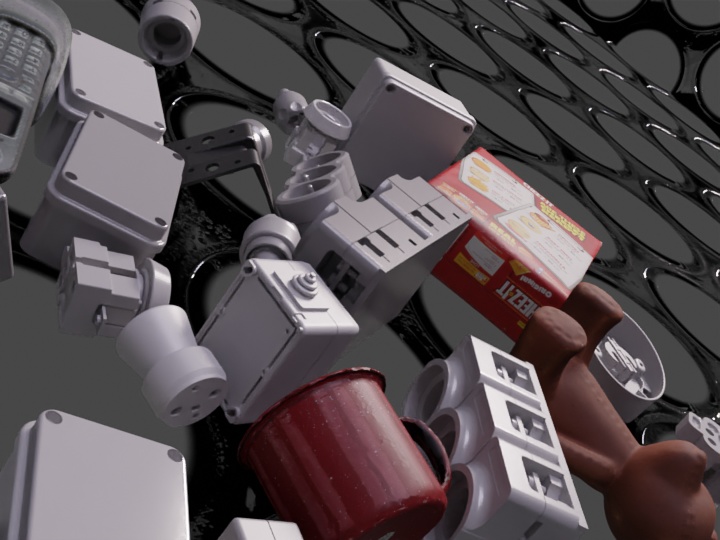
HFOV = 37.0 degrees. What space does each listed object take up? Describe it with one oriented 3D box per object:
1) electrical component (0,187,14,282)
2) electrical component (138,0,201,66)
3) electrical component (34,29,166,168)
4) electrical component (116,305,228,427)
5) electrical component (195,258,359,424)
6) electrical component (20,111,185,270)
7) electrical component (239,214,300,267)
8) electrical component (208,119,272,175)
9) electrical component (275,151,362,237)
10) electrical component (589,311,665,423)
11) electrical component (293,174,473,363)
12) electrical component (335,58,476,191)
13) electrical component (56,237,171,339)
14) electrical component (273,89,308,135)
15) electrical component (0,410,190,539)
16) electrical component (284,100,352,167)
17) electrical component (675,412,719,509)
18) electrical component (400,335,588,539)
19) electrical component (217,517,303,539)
[{"bbox_3d":[-0.227,-0.018,0.559,0.077,0.065,0.047,-24,59,-30],"label":"electrical component"},{"bbox_3d":[-0.176,-0.220,0.987,0.055,0.055,0.047,27,30,-20],"label":"electrical component"},{"bbox_3d":[-0.190,-0.117,0.782,0.078,0.057,0.113,21,28,-30],"label":"electrical component"},{"bbox_3d":[-0.105,0.054,0.603,0.045,0.045,0.055,3,40,-50],"label":"electrical component"},{"bbox_3d":[-0.047,0.038,0.643,0.061,0.096,0.061,3,40,-51],"label":"electrical component"},{"bbox_3d":[-0.161,-0.045,0.690,0.078,0.057,0.113,28,26,-17],"label":"electrical component"},{"bbox_3d":[-0.065,-0.010,0.769,0.043,0.043,0.062,30,26,-13],"label":"electrical component"},{"bbox_3d":[-0.101,-0.101,0.892,0.040,0.040,0.046,39,31,7],"label":"electrical component"},{"bbox_3d":[-0.026,-0.043,0.869,0.138,0.052,0.073,-78,152,-70],"label":"electrical component"},{"bbox_3d":[0.222,0.084,0.949,0.099,0.064,0.099,29,25,-15],"label":"electrical component"},{"bbox_3d":[0.000,0.000,0.761,0.060,0.105,0.186,40,25,9],"label":"electrical component"},{"bbox_3d":[0.036,-0.130,1.035,0.109,0.108,0.056,23,25,-26],"label":"electrical component"},{"bbox_3d":[-0.143,0.014,0.625,0.055,0.048,0.066,13,32,-27],"label":"electrical component"},{"bbox_3d":[-0.068,-0.157,1.038,0.035,0.035,0.061,22,26,-29],"label":"electrical component"},{"bbox_3d":[-0.116,0.122,0.452,0.078,0.057,0.113,23,27,-26],"label":"electrical component"},{"bbox_3d":[-0.039,-0.122,0.987,0.048,0.055,0.066,29,25,-16],"label":"electrical component"},{"bbox_3d":[0.288,0.165,0.898,0.078,0.057,0.058,37,24,3],"label":"electrical component"},{"bbox_3d":[0.070,0.121,0.656,0.062,0.089,0.150,27,26,-19],"label":"electrical component"},{"bbox_3d":[-0.027,0.165,0.502,0.076,0.047,0.083,16,31,-38],"label":"electrical component"}]
